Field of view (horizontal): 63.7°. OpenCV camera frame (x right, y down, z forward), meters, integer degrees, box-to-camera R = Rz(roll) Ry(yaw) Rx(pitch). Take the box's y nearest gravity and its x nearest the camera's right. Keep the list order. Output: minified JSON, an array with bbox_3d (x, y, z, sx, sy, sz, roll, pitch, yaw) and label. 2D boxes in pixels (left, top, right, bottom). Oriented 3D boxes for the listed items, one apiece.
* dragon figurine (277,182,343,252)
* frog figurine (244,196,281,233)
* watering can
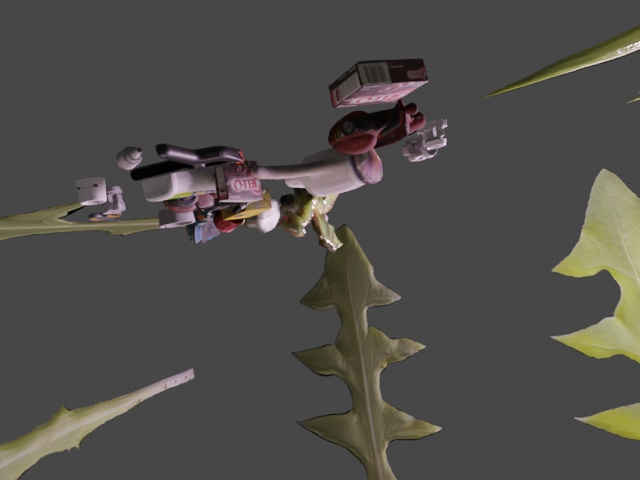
[{"bbox_3d":[0.005,-0.078,1.557,0.121,0.244,0.411,-19,171,33],"label":"dragon figurine"},{"bbox_3d":[-0.176,-0.099,1.749,0.157,0.122,0.140,-27,-161,46],"label":"frog figurine"},{"bbox_3d":[0.012,-0.158,1.173,0.223,0.104,0.348,-13,177,25],"label":"watering can"}]
